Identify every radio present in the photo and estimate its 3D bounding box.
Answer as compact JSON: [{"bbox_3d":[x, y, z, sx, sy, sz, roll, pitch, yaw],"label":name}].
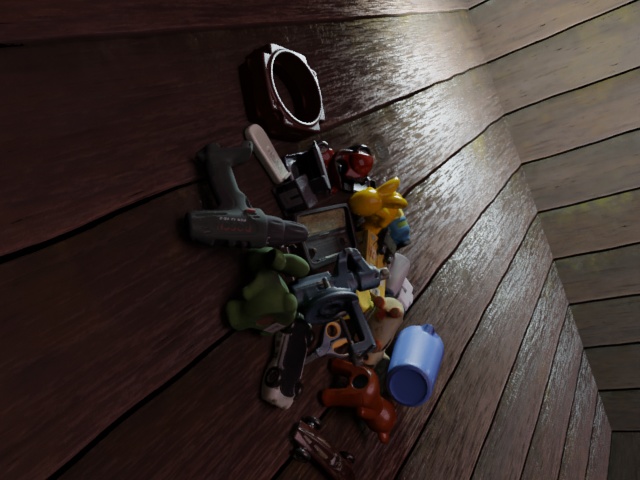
[{"bbox_3d":[-0.003,-0.004,1.237,0.229,0.073,0.131,-16,90,-54],"label":"radio"}]

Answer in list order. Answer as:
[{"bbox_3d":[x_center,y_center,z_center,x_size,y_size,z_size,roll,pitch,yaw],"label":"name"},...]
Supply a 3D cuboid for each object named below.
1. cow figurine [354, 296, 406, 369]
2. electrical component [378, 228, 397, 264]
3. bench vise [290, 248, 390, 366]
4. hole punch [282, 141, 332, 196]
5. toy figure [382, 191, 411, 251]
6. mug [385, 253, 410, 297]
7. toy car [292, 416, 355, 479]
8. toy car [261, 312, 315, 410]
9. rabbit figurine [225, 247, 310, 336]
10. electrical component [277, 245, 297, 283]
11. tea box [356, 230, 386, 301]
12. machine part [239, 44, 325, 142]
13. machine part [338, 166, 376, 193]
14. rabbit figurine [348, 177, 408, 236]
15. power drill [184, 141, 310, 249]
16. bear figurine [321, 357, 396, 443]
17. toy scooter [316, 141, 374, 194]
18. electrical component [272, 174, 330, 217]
[{"bbox_3d":[0.139,0.227,1.284,0.127,0.086,0.194,8,110,-61],"label":"cow figurine"},{"bbox_3d":[0.177,0.014,1.400,0.063,0.021,0.094,52,38,-29],"label":"electrical component"},{"bbox_3d":[0.061,0.141,1.110,0.224,0.128,0.241,-7,56,-22],"label":"bench vise"},{"bbox_3d":[-0.028,-0.158,1.268,0.116,0.092,0.142,-35,104,-81],"label":"hole punch"},{"bbox_3d":[0.204,-0.062,1.532,0.180,0.082,0.089,66,17,0],"label":"toy figure"},{"bbox_3d":[0.192,0.093,1.447,0.109,0.081,0.107,76,30,-56],"label":"mug"},{"bbox_3d":[0.013,0.447,1.111,0.202,0.053,0.089,55,43,-27],"label":"toy car"},{"bbox_3d":[-0.063,0.238,1.084,0.073,0.056,0.202,39,47,-30],"label":"toy car"},{"bbox_3d":[-0.106,0.076,1.027,0.121,0.159,0.170,17,48,-39],"label":"rabbit figurine"},{"bbox_3d":[-0.079,0.047,1.121,0.045,0.078,0.102,-23,91,-82],"label":"electrical component"},{"bbox_3d":[0.117,0.071,1.374,0.098,0.068,0.169,39,47,-41],"label":"tea box"},{"bbox_3d":[-0.082,-0.337,1.246,0.201,0.087,0.201,-3,78,-53],"label":"machine part"},{"bbox_3d":[0.099,-0.156,1.457,0.139,0.039,0.084,14,61,-42],"label":"machine part"},{"bbox_3d":[0.141,-0.085,1.365,0.173,0.162,0.122,12,60,-60],"label":"rabbit figurine"},{"bbox_3d":[-0.146,-0.080,1.017,0.232,0.086,0.207,-6,77,-22],"label":"power drill"},{"bbox_3d":[0.098,0.368,1.225,0.195,0.132,0.120,67,33,-42],"label":"bear figurine"},{"bbox_3d":[0.060,-0.176,1.365,0.184,0.075,0.135,2,72,-28],"label":"toy scooter"},{"bbox_3d":[-0.039,-0.103,1.188,0.048,0.119,0.074,-43,115,-51],"label":"electrical component"}]
